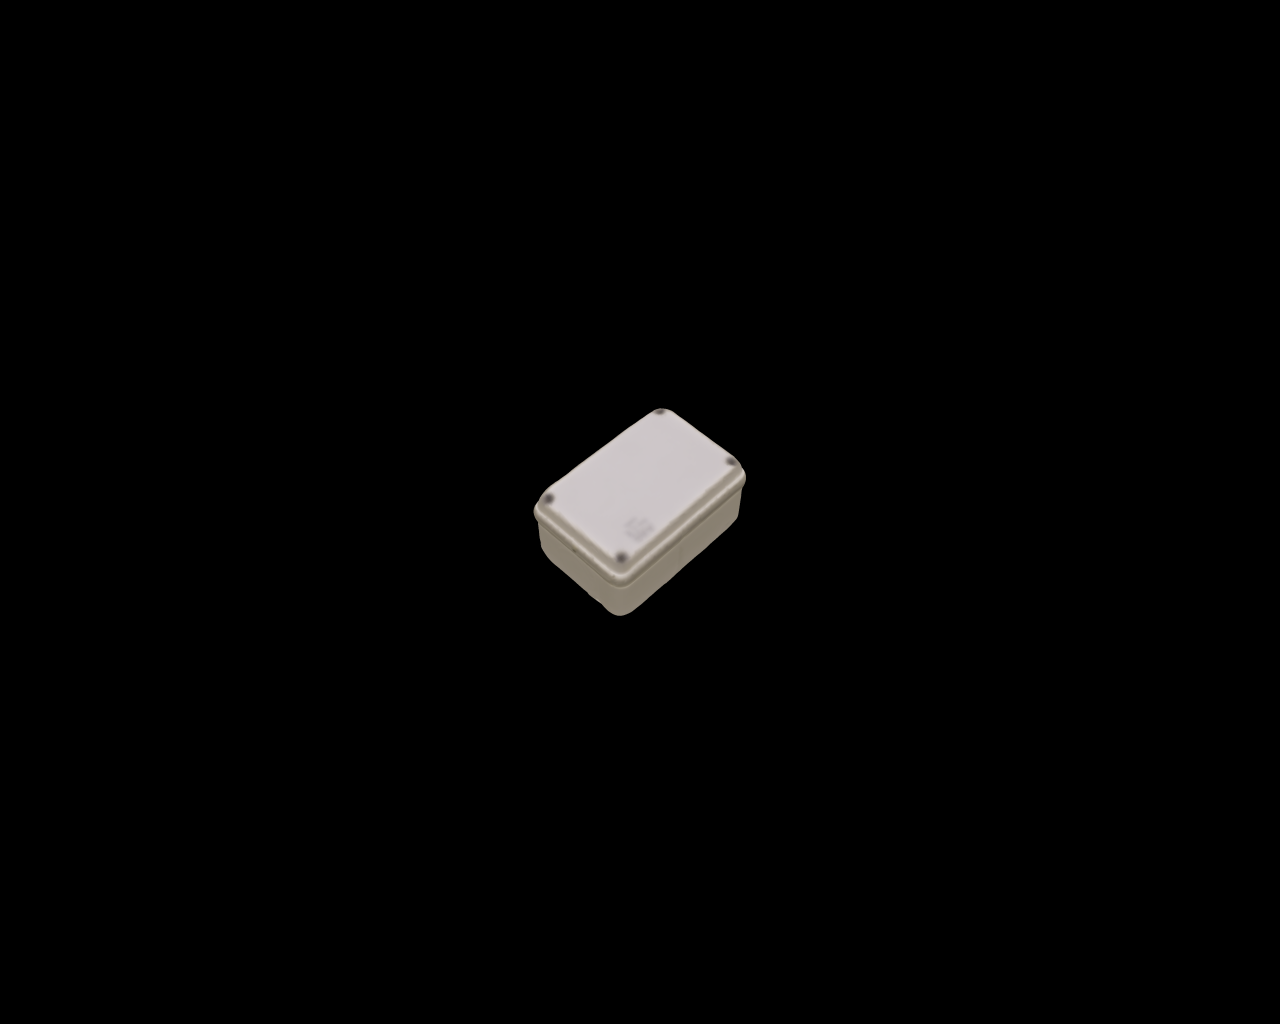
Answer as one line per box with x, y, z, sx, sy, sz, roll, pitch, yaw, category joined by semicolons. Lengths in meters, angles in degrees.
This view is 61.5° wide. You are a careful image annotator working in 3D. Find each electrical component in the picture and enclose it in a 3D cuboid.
0.001;-0.003;0.650;0.078;0.057;0.113;39;63;25;electrical component
